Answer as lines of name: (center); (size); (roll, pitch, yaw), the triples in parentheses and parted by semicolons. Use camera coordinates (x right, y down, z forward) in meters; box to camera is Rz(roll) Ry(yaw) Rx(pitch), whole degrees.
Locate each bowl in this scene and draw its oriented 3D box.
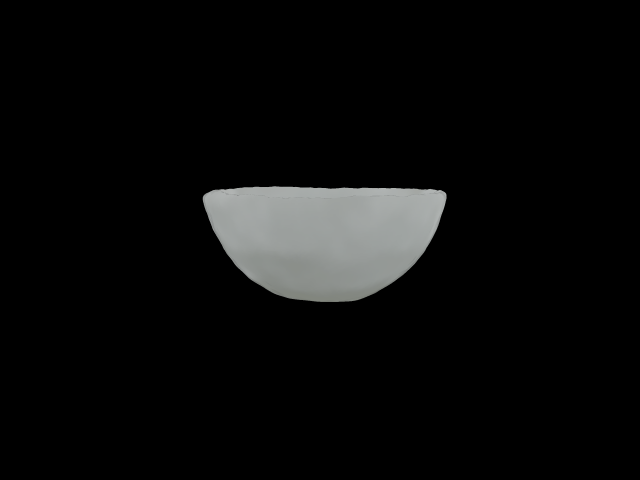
bowl: (0.004, 0.001, 0.400); (0.167, 0.075, 0.167); (0, 7, 0)
